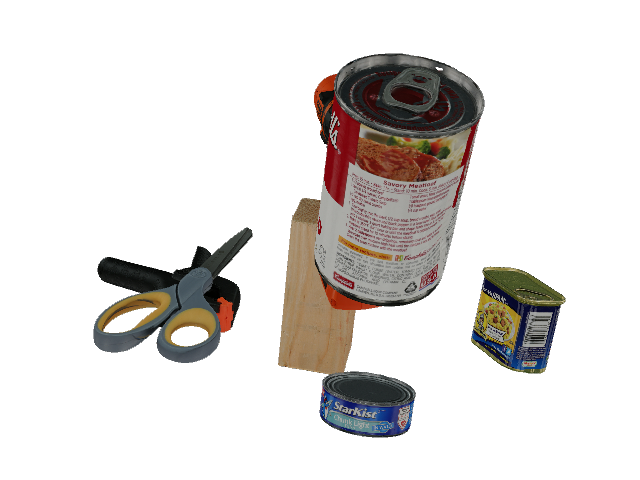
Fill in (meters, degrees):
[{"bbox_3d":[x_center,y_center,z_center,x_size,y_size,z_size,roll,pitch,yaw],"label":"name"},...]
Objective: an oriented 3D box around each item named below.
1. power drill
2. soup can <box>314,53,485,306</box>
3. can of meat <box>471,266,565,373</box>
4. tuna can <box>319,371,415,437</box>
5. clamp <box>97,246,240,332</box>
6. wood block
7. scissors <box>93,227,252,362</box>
[{"bbox_3d":[0.029,-0.039,0.919,0.057,0.188,0.184,-2,22,-4],"label":"power drill"},{"bbox_3d":[0.035,-0.028,0.507,0.068,0.102,0.068,4,39,-4],"label":"soup can"},{"bbox_3d":[0.208,0.085,1.140,0.057,0.084,0.102,2,18,-24],"label":"can of meat"},{"bbox_3d":[0.042,0.149,0.973,0.086,0.034,0.086,7,11,-1],"label":"tuna can"},{"bbox_3d":[-0.122,0.042,1.023,0.120,0.039,0.172,-18,30,-38],"label":"clamp"},{"bbox_3d":[0.003,0.060,1.394,0.090,0.206,0.090,8,23,5],"label":"wood block"},{"bbox_3d":[-0.081,0.040,0.798,0.096,0.016,0.201,22,33,30],"label":"scissors"}]
